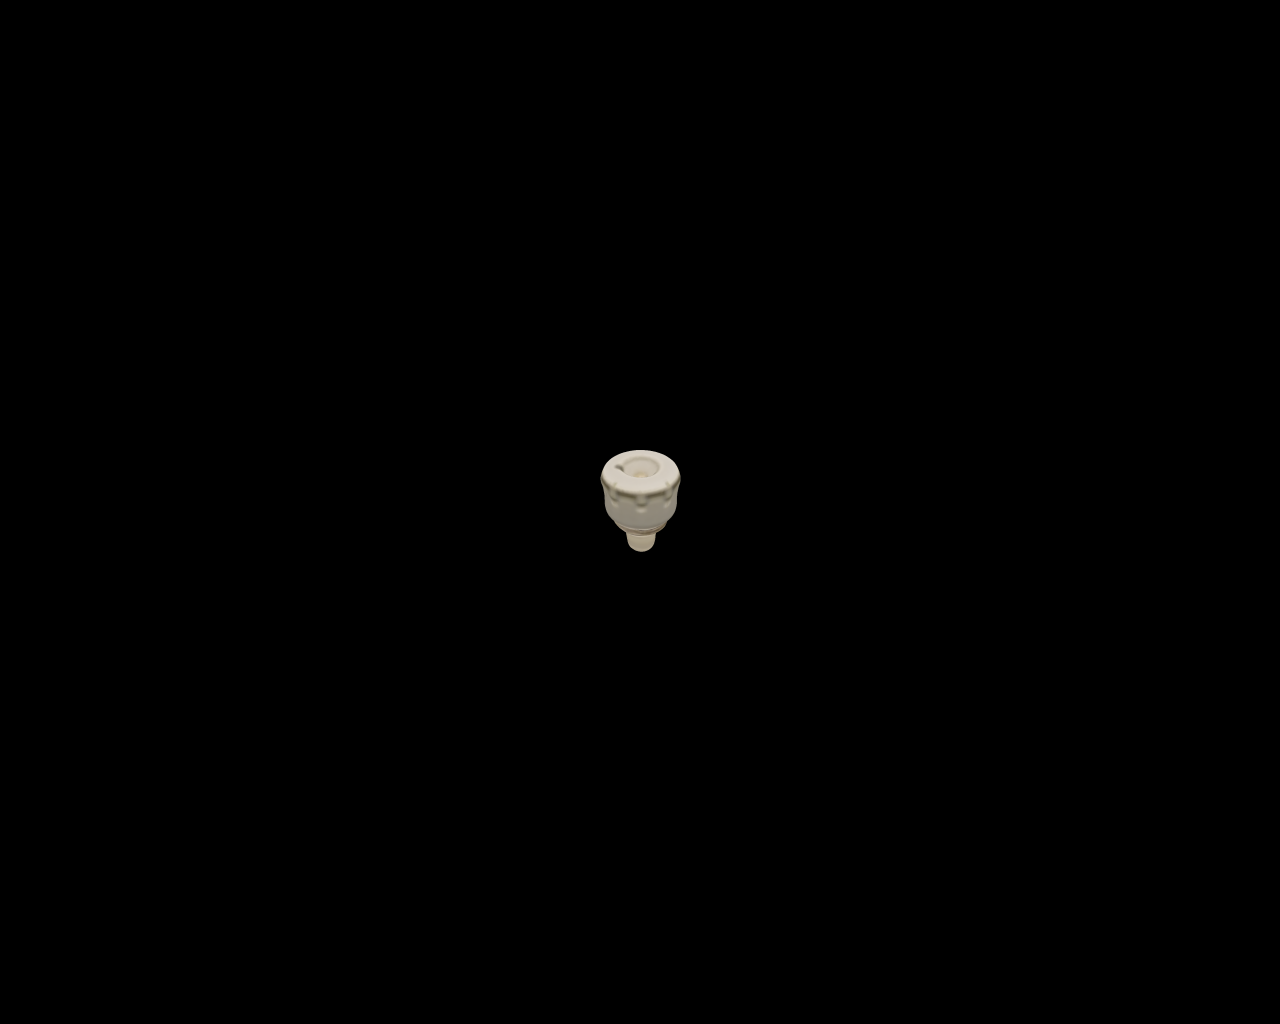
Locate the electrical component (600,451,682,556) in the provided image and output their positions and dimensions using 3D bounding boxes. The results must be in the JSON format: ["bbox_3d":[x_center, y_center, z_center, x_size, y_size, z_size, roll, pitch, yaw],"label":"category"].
[{"bbox_3d":[0.001,-0.003,0.650,0.048,0.062,0.048,0,36,0],"label":"electrical component"}]
